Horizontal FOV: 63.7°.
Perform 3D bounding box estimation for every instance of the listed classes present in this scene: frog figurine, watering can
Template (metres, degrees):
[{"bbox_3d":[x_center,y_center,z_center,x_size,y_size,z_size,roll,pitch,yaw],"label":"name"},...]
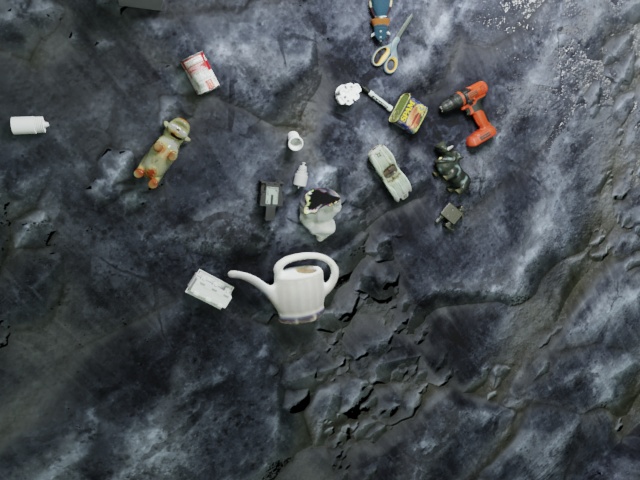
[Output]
[{"bbox_3d":[0.005,-0.080,1.592,0.138,0.124,0.156,-36,147,-17],"label":"frog figurine"},{"bbox_3d":[-0.104,0.155,1.584,0.349,0.105,0.222,-8,105,-18],"label":"watering can"}]
